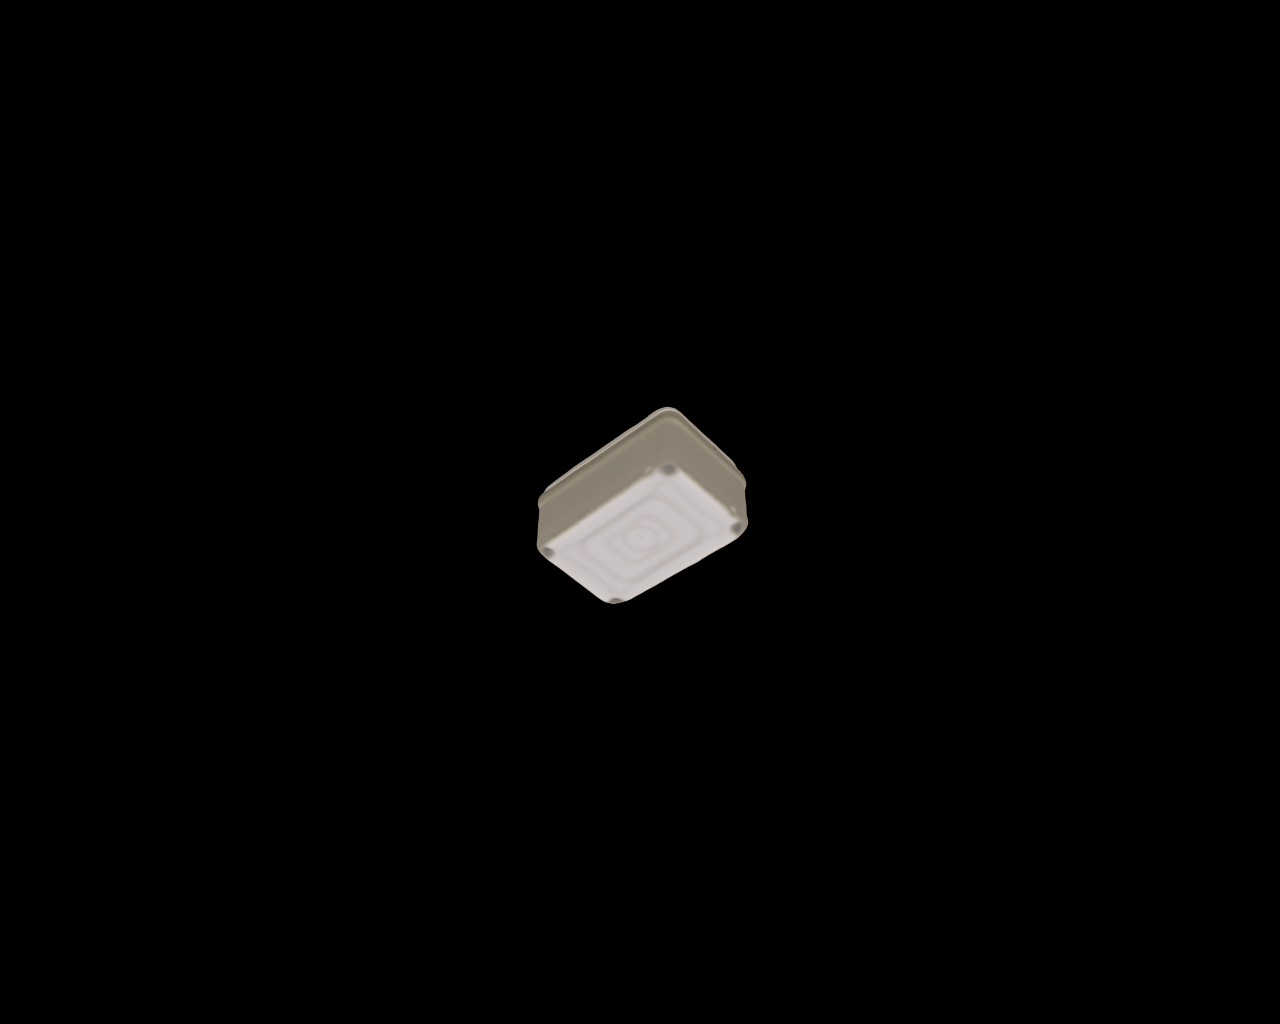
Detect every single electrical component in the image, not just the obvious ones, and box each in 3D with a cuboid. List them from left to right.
[{"bbox_3d":[0.001,-0.003,0.650,0.113,0.057,0.078,-32,-54,27],"label":"electrical component"}]
